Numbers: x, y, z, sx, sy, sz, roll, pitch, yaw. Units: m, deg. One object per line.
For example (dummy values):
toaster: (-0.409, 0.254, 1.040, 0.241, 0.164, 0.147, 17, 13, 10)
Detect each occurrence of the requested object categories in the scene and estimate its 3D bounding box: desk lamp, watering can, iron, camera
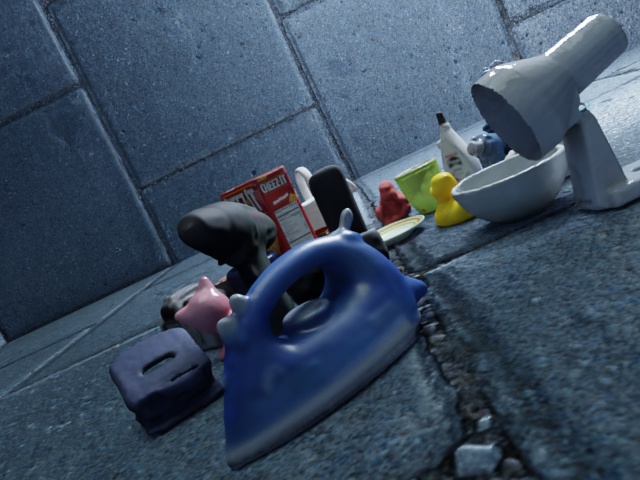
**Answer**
desk lamp: (0.312, -0.144, 0.688, 0.203, 0.213, 0.118, -25, 8, 1)
watering can: (0.002, -0.077, 1.282, 0.173, 0.194, 0.100, -31, 10, -34)
iron: (-0.016, 0.076, 0.545, 0.259, 0.141, 0.118, -32, 11, -39)
camera: (-0.185, 0.114, 0.961, 0.142, 0.101, 0.137, -19, 11, 40)

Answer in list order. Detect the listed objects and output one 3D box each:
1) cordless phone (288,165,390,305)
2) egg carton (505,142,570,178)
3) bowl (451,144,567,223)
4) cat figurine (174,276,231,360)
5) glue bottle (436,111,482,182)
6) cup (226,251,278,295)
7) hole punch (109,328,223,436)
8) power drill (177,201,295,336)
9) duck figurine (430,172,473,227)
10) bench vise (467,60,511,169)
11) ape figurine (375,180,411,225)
cordless phone: (0.007, 0.003, 0.785, 0.148, 0.185, 0.094, -27, 9, -13)
egg carton: (0.381, -0.136, 0.943, 0.150, 0.069, 0.107, -25, 8, 1)
bowl: (0.278, -0.070, 0.817, 0.167, 0.075, 0.167, -25, 8, 4)
cat figurine: (-0.134, 0.103, 0.818, 0.127, 0.118, 0.067, -24, 9, 13)
glue bottle: (0.293, -0.201, 1.260, 0.078, 0.173, 0.037, -17, 12, 46)
cup: (-0.102, 0.078, 0.958, 0.092, 0.095, 0.117, -30, 9, -28)
hole punch: (-0.182, 0.162, 0.681, 0.109, 0.091, 0.101, -29, 9, -25)
power drill: (-0.077, 0.046, 0.683, 0.075, 0.208, 0.229, -24, 8, 9)
duck figurine: (0.222, -0.075, 0.977, 0.077, 0.086, 0.104, -28, 8, -14)
bench vise: (0.365, -0.242, 1.136, 0.121, 0.220, 0.208, -18, 11, 40)
ape figurine: (0.152, -0.083, 1.227, 0.077, 0.092, 0.076, -21, 10, 30)
